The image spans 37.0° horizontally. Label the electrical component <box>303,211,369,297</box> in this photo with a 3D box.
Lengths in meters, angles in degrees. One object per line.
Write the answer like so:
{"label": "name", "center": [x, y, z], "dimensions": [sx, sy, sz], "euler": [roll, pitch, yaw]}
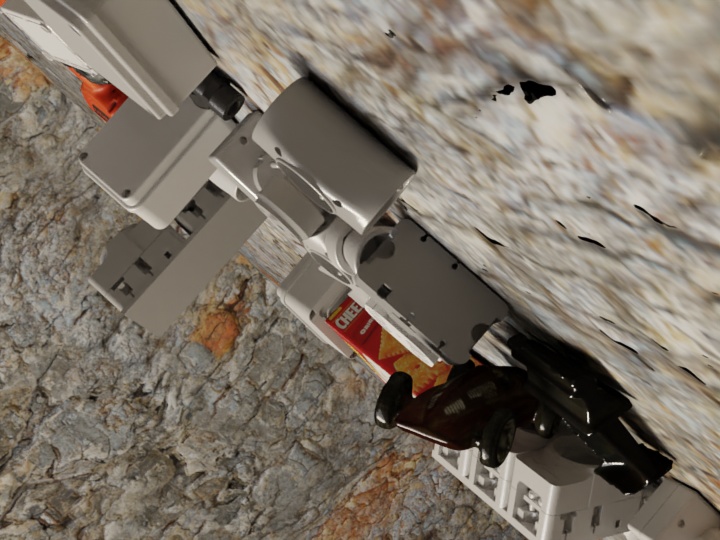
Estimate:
{"label": "electrical component", "center": [-0.019, -0.023, 0.836], "dimensions": [0.077, 0.044, 0.079], "euler": [46, 168, -35]}

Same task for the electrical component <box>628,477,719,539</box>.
{"label": "electrical component", "center": [0.242, 0.194, 0.739], "dimensions": [0.083, 0.047, 0.076], "euler": [43, 174, -15]}

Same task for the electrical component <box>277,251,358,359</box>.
{"label": "electrical component", "center": [-0.026, 0.032, 1.138], "dimensions": [0.057, 0.078, 0.113], "euler": [33, 170, 39]}

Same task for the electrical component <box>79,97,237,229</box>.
{"label": "electrical component", "center": [-0.163, -0.101, 0.879], "dimensions": [0.078, 0.113, 0.057], "euler": [38, 176, 28]}

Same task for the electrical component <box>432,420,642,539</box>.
{"label": "electrical component", "center": [0.136, 0.144, 0.832], "dimensions": [0.089, 0.061, 0.150], "euler": [-5, -159, -29]}

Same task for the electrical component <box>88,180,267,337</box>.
{"label": "electrical component", "center": [-0.170, -0.033, 1.050], "dimensions": [0.060, 0.186, 0.105], "euler": [40, 174, 16]}

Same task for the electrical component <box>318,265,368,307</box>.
{"label": "electrical component", "center": [0.000, 0.000, 0.893], "dimensions": [0.055, 0.045, 0.045], "euler": [41, 174, -3]}

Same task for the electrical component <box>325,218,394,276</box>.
{"label": "electrical component", "center": [0.005, -0.015, 0.758], "dimensions": [0.045, 0.045, 0.055], "euler": [45, 173, -29]}

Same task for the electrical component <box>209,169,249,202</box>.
{"label": "electrical component", "center": [-0.116, -0.094, 0.957], "dimensions": [0.077, 0.044, 0.079], "euler": [39, 174, 19]}

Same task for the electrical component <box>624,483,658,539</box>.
{"label": "electrical component", "center": [0.209, 0.177, 0.842], "dimensions": [0.062, 0.048, 0.048], "euler": [46, 177, 33]}

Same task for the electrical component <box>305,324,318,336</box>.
{"label": "electrical component", "center": [-0.031, 0.041, 1.232], "dimensions": [0.065, 0.076, 0.047], "euler": [45, 173, -34]}

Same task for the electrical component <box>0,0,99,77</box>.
{"label": "electrical component", "center": [-0.226, -0.200, 0.848], "dimensions": [0.096, 0.061, 0.061], "euler": [26, 165, 43]}

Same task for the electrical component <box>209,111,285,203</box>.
{"label": "electrical component", "center": [-0.058, -0.068, 0.761], "dimensions": [0.083, 0.047, 0.076], "euler": [43, 174, -14]}

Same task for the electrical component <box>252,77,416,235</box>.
{"label": "electrical component", "center": [-0.014, -0.057, 0.578], "dimensions": [0.077, 0.044, 0.079], "euler": [41, 174, 3]}

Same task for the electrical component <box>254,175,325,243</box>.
{"label": "electrical component", "center": [-0.036, -0.051, 0.703], "dimensions": [0.045, 0.055, 0.045], "euler": [41, 174, 5]}

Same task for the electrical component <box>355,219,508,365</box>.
{"label": "electrical component", "center": [0.044, 0.016, 0.699], "dimensions": [0.089, 0.050, 0.055], "euler": [41, 174, 2]}

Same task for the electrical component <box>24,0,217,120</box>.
{"label": "electrical component", "center": [-0.162, -0.164, 0.689], "dimensions": [0.109, 0.056, 0.108], "euler": [38, 173, 32]}

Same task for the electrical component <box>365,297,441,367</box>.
{"label": "electrical component", "center": [0.045, 0.031, 0.797], "dimensions": [0.080, 0.051, 0.080], "euler": [41, 174, 5]}
